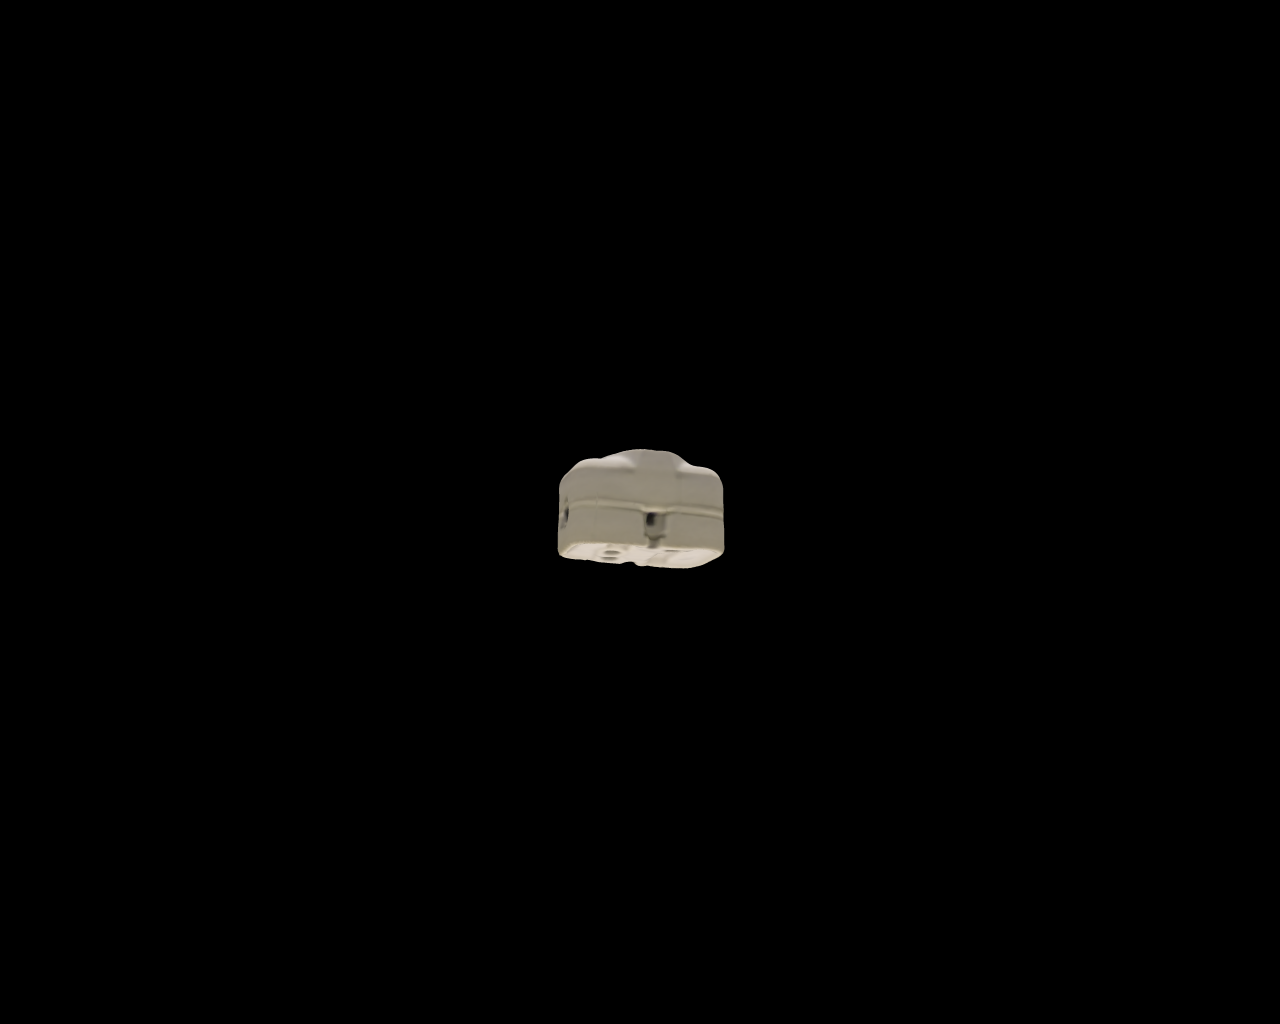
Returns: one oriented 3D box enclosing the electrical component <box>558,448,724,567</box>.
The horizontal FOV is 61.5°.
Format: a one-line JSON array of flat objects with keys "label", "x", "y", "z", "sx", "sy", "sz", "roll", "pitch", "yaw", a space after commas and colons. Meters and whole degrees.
[{"label": "electrical component", "x": 0.001, "y": -0.003, "z": 0.650, "sx": 0.095, "sy": 0.059, "sz": 0.053, "roll": 5, "pitch": -15, "yaw": -18}]
